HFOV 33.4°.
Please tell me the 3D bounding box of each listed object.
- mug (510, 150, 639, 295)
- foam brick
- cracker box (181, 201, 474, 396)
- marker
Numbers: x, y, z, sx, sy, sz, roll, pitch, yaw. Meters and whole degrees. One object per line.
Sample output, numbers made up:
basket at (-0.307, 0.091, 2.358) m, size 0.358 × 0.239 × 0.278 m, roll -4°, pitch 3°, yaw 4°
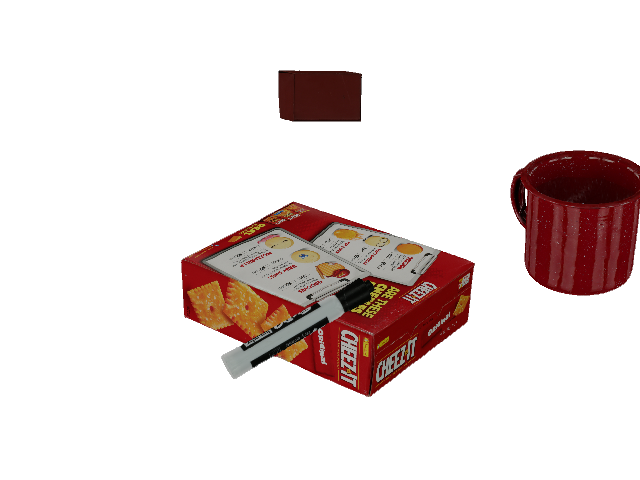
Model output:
mug at (0.189, -0.016, 0.813) m, size 0.093 × 0.081 × 0.117 m, roll -24°, pitch 36°, yaw -31°
foam brick at (-0.001, -0.153, 1.129) m, size 0.078 × 0.051 × 0.053 m, roll -2°, pitch 12°, yaw -19°
cracker box at (0.006, 0.047, 0.971) m, size 0.214 × 0.072 × 0.163 m, roll 20°, pitch 32°, yaw 33°
marker at (-0.014, 0.061, 0.764) m, size 0.121 × 0.020 × 0.020 m, roll -29°, pitch 6°, yaw -12°
